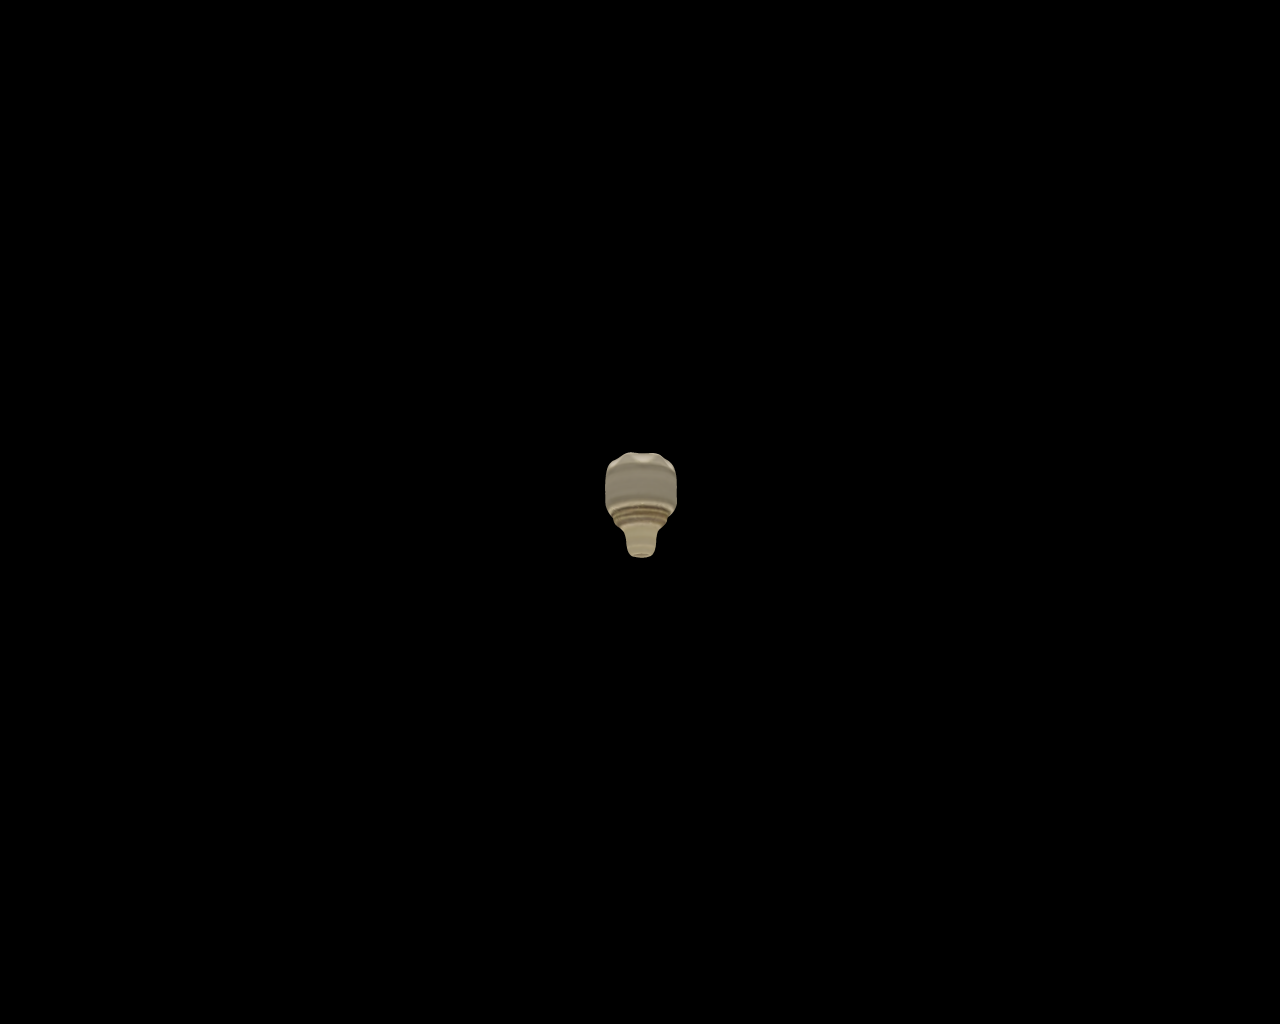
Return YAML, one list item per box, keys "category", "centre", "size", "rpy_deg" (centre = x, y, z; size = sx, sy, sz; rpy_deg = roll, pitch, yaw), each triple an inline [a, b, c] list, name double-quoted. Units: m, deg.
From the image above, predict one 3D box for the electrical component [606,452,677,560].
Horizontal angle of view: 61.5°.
- category: "electrical component"
  centre: [0.001, -0.003, 0.650]
  size: [0.043, 0.062, 0.043]
  rpy_deg: [0, -16, 0]
